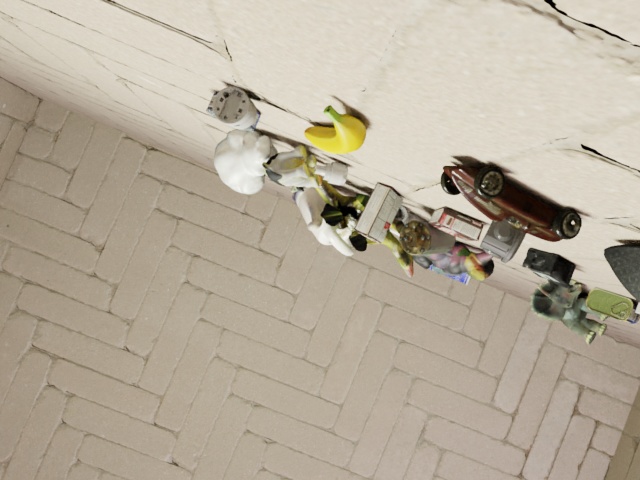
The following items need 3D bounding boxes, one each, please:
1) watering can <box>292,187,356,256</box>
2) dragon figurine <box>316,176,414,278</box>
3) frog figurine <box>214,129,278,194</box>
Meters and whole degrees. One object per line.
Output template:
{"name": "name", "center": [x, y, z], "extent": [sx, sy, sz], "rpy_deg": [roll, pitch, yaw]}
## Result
{"name": "watering can", "center": [0.004, -0.067, 1.336], "extent": [0.103, 0.228, 0.344], "rpy_deg": [-36, -23, 9]}
{"name": "dragon figurine", "center": [0.087, -0.060, 1.276], "extent": [0.412, 0.122, 0.242], "rpy_deg": [44, 2, 7]}
{"name": "frog figurine", "center": [-0.151, -0.160, 1.060], "extent": [0.123, 0.136, 0.160], "rpy_deg": [-10, 12, -18]}
